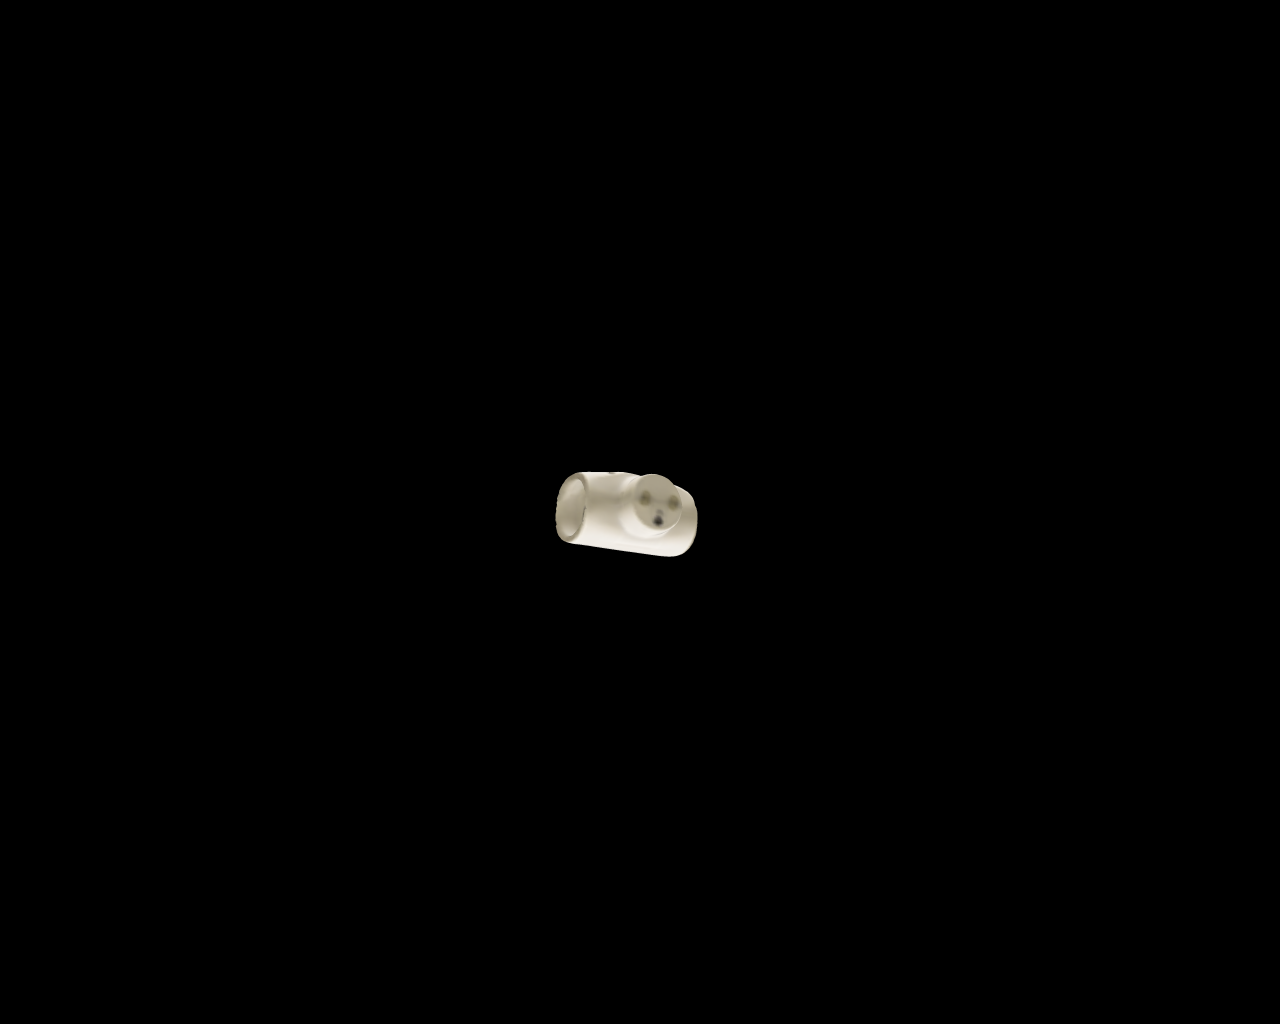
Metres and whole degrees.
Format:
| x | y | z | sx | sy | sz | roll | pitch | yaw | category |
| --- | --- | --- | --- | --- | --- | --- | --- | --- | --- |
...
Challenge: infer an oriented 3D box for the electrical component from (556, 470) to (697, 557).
| x | y | z | sx | sy | sz | roll | pitch | yaw | category |
| --- | --- | --- | --- | --- | --- | --- | --- | --- | --- |
| 0.001 | -0.003 | 0.650 | 0.077 | 0.043 | 0.079 | 9 | -19 | -29 | electrical component |
